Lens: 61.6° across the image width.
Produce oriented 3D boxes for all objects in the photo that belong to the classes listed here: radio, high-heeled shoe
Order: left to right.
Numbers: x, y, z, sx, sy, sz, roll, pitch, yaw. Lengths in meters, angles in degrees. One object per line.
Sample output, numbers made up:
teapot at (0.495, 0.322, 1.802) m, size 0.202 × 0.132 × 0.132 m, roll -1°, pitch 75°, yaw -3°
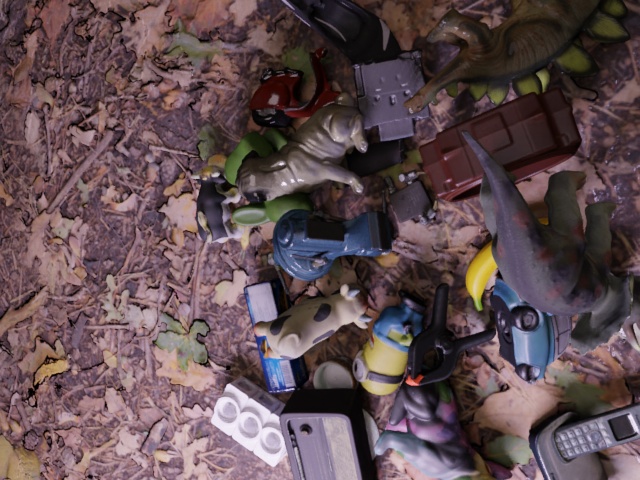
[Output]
radio at (0.016, 0.368, 0.923) m, size 0.131 × 0.073 × 0.229 m, roll -4°, pitch 108°, yaw 21°
high-heeled shoe at (0.034, -0.351, 0.867) m, size 0.249 × 0.145 × 0.086 m, roll 39°, pitch 106°, yaw 16°

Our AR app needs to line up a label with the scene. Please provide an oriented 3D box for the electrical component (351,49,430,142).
electrical component at (0.116, -0.230, 0.866) m, size 0.115 × 0.058 × 0.134 m, roll -10°, pitch 112°, yaw 9°

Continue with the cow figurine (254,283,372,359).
cow figurine at (0.000, 0.130, 0.902) m, size 0.127 × 0.195 × 0.085 m, roll -2°, pitch 113°, yaw 62°

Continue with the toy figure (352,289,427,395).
toy figure at (0.121, 0.176, 0.900) m, size 0.089 × 0.082 × 0.180 m, roll 33°, pitch 102°, yaw 18°

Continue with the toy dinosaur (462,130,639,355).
toy dinosaur at (0.292, 0.027, 0.666) m, size 0.131 × 0.404 × 0.192 m, roll -25°, pitch 52°, yaw 51°

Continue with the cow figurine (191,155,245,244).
cow figurine at (-0.199, -0.077, 0.998) m, size 0.068 × 0.098 × 0.167 m, roll -8°, pitch 90°, yaw 27°

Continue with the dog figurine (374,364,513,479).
dog figurine at (0.213, 0.322, 0.863) m, size 0.219 × 0.108 × 0.191 m, roll 23°, pitch 98°, yaw 14°

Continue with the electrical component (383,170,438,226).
electrical component at (0.154, -0.070, 0.891) m, size 0.078 × 0.045 × 0.102 m, roll -20°, pitch 86°, yaw 19°

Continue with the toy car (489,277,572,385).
toy car at (0.326, 0.130, 0.811) m, size 0.103 × 0.109 × 0.161 m, roll -14°, pitch 101°, yaw 0°

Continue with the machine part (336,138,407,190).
machine part at (0.083, -0.136, 0.920) m, size 0.139 × 0.039 × 0.084 m, roll -17°, pitch 79°, yaw 23°

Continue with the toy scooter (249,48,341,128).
toy scooter at (-0.037, -0.265, 0.938) m, size 0.184 × 0.075 × 0.135 m, roll 3°, pitch 95°, yaw 17°

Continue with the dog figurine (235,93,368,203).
dog figurine at (-0.034, -0.144, 0.839) m, size 0.190 × 0.121 × 0.172 m, roll -1°, pitch 91°, yaw -20°

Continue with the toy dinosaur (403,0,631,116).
toy dinosaur at (0.325, -0.316, 0.766) m, size 0.471 × 0.105 × 0.198 m, roll -37°, pitch 100°, yaw 11°

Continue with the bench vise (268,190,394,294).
bench vise at (0.000, 0.008, 0.906) m, size 0.241 × 0.223 × 0.129 m, roll -24°, pitch 79°, yaw 51°

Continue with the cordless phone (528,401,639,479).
cordless phone at (0.419, 0.319, 0.796) m, size 0.184 × 0.088 × 0.146 m, roll -24°, pitch 84°, yaw 16°

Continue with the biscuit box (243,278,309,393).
biscuit box at (-0.079, 0.173, 0.985) m, size 0.059 × 0.063 × 0.202 m, roll -15°, pitch 88°, yaw 20°

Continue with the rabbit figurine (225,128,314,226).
rabbit figurine at (-0.092, -0.087, 0.946) m, size 0.159 × 0.121 × 0.170 m, roll -40°, pitch 85°, yaw 23°

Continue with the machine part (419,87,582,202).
machine part at (0.256, -0.124, 0.765) m, size 0.201 × 0.201 × 0.087 m, roll -22°, pitch 84°, yaw 20°
